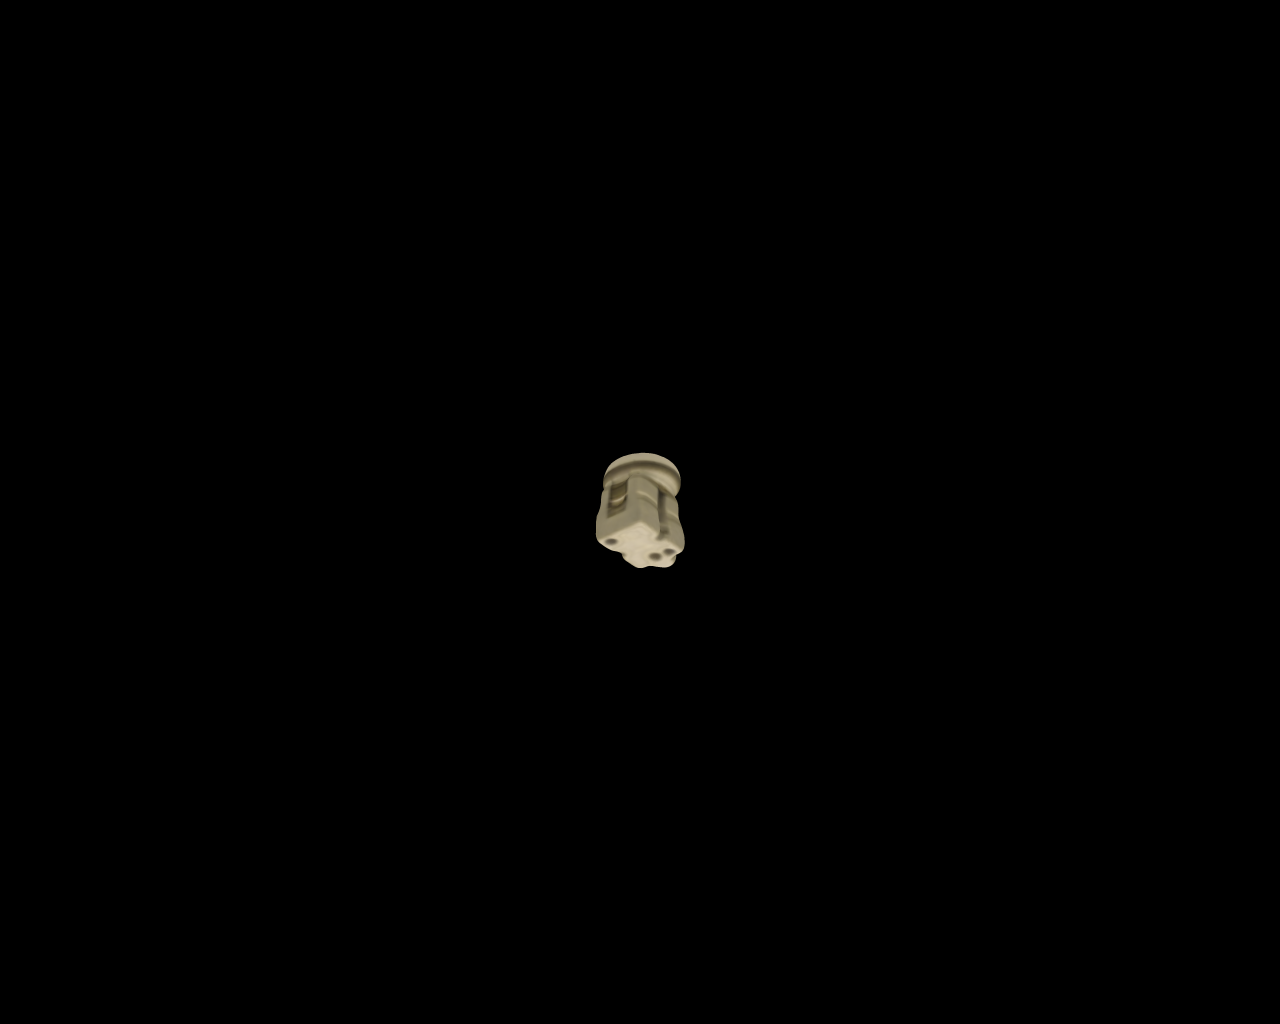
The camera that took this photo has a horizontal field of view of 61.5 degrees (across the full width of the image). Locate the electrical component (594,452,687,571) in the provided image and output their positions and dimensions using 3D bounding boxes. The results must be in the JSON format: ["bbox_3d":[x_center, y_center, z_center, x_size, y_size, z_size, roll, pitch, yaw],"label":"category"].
[{"bbox_3d":[0.001,-0.003,0.650,0.048,0.055,0.066,-22,-39,30],"label":"electrical component"}]
